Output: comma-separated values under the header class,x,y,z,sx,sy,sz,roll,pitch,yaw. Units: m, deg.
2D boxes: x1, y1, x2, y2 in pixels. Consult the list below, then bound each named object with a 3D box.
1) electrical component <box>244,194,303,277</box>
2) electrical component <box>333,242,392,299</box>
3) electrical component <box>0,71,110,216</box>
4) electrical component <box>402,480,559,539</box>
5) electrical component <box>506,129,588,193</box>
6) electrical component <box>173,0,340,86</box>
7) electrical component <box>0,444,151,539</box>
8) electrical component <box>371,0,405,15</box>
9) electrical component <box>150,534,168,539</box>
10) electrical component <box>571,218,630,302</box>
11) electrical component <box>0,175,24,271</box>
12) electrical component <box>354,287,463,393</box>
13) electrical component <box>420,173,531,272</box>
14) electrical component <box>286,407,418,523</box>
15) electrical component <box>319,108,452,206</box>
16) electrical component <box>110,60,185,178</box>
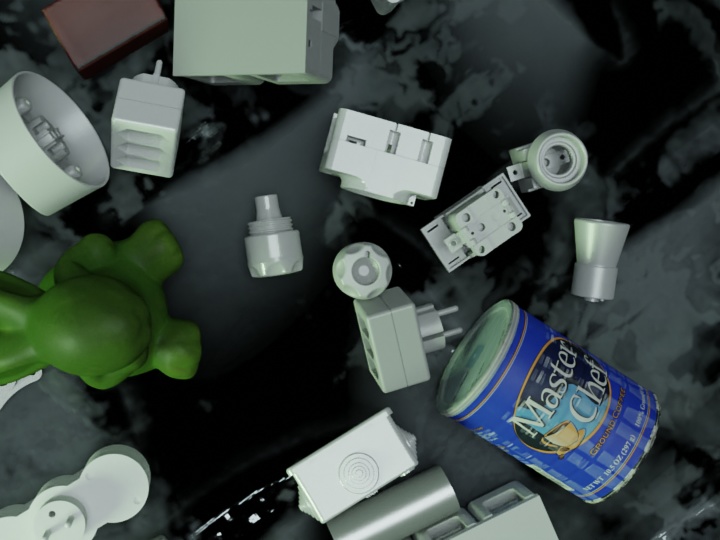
class,x,y,z,sx,sy,sz,roll,pitch,yaw
electrical component,-0.068,-0.027,0.828,0.043,0.043,0.062,-9,92,-8
electrical component,0.000,0.000,0.830,0.043,0.062,0.043,0,92,-8
electrical component,-0.231,-0.091,0.777,0.064,0.099,0.099,-35,97,1
electrical component,0.084,0.242,0.852,0.150,0.062,0.089,-24,96,-7
electrical component,0.151,-0.086,0.853,0.066,0.055,0.048,-18,95,-7
electrical component,-0.073,-0.232,0.789,0.105,0.060,0.186,3,92,21
electrical component,-0.221,0.185,0.798,0.138,0.074,0.052,-31,96,-6
electrical component,0.020,-0.251,0.827,0.050,0.056,0.089,-29,96,-6
electrical component,-0.163,0.237,0.819,0.047,0.055,0.055,-24,95,-3
electrical component,0.192,-0.007,0.870,0.044,0.044,0.065,6,96,-9
electrical component,-0.303,-0.038,0.778,0.099,0.064,0.099,3,96,23
electrical component,0.043,0.049,0.839,0.077,0.047,0.065,-16,109,-8
electrical component,0.094,-0.037,0.842,0.081,0.064,0.042,-35,97,-6
electrical component,-0.005,0.148,0.818,0.100,0.099,0.048,-31,83,-6
electrical component,0.018,-0.084,0.835,0.089,0.050,0.055,15,90,-9
electrical component,-0.156,-0.121,0.805,0.047,0.065,0.076,9,62,-9
